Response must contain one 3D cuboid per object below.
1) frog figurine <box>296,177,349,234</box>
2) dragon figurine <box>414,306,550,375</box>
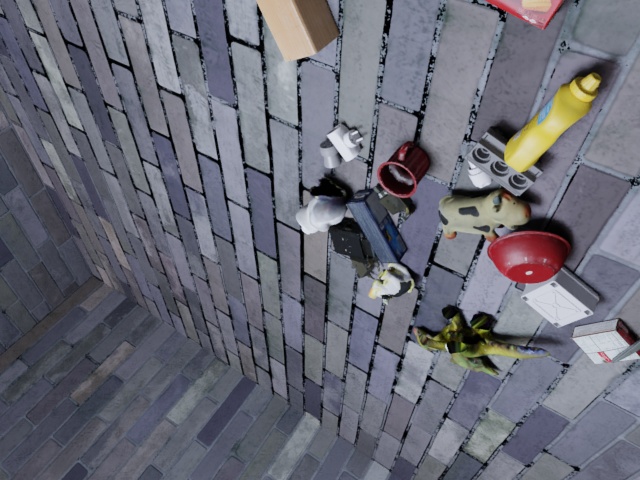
[{"bbox_3d":[0.004,-0.066,1.321,0.122,0.141,0.156,13,125,-8],"label":"frog figurine"},{"bbox_3d":[0.421,0.298,1.393,0.412,0.124,0.238,13,155,39],"label":"dragon figurine"}]
